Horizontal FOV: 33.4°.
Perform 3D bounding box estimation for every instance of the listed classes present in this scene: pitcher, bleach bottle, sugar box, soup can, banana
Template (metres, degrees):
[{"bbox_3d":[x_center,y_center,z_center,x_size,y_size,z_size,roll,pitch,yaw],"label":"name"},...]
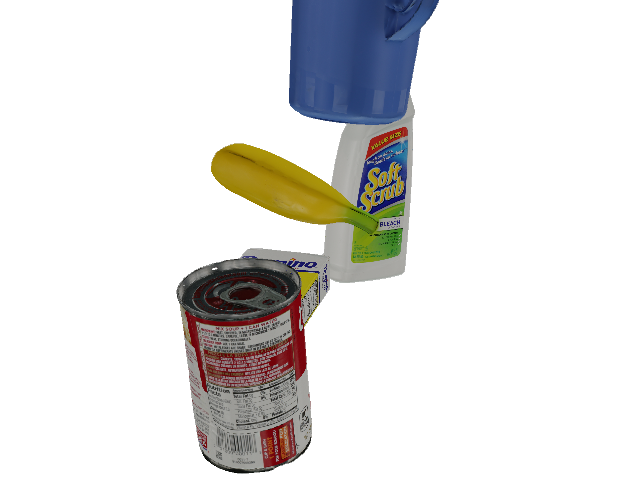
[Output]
[{"bbox_3d":[0.041,-0.226,0.929,0.145,0.243,0.149,7,15,7],"label":"pitcher"},{"bbox_3d":[0.055,-0.082,1.210,0.102,0.251,0.068,-7,21,-24],"label":"bleach bottle"},{"bbox_3d":[-0.057,0.061,1.044,0.093,0.048,0.176,6,26,14],"label":"sugar box"},{"bbox_3d":[-0.041,0.070,0.597,0.068,0.102,0.068,-4,24,1],"label":"soup can"},{"bbox_3d":[-0.040,-0.041,0.779,0.069,0.037,0.198,39,-7,-36],"label":"banana"}]
